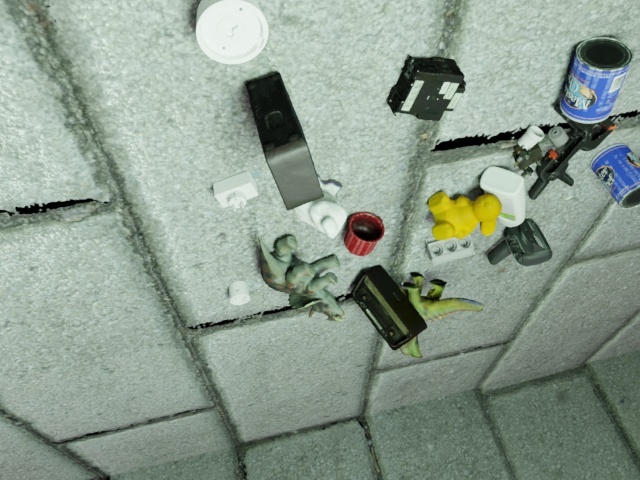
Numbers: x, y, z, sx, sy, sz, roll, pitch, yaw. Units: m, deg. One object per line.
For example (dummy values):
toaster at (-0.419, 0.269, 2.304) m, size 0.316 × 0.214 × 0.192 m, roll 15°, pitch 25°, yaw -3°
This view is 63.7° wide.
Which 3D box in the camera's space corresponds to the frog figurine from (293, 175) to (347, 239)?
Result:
frog figurine at (0.003, -0.057, 1.141) m, size 0.121 × 0.163 × 0.135 m, roll -29°, pitch 142°, yaw 20°

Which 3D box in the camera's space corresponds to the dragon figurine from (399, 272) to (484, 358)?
dragon figurine at (0.295, 0.236, 1.550) m, size 0.123 × 0.413 × 0.240 m, roll -6°, pitch 107°, yaw -38°
